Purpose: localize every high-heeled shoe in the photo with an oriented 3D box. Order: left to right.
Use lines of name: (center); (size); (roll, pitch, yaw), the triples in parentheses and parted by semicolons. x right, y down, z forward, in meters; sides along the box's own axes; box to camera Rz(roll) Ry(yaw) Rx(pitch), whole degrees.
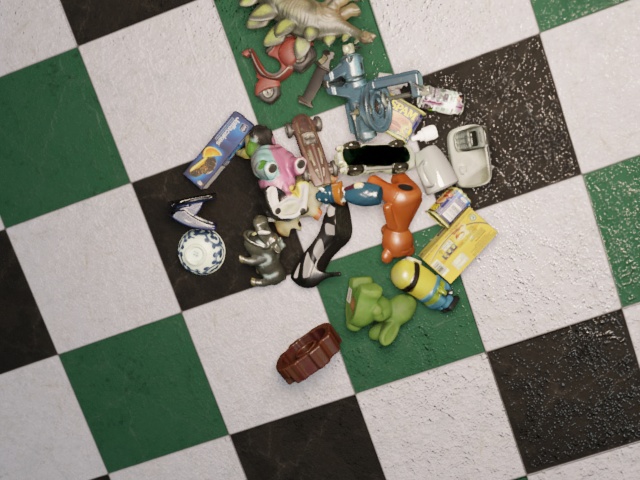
high-heeled shoe: (-0.003, -0.004, 1.337); (0.145, 0.086, 0.248); (-2, 78, 32)

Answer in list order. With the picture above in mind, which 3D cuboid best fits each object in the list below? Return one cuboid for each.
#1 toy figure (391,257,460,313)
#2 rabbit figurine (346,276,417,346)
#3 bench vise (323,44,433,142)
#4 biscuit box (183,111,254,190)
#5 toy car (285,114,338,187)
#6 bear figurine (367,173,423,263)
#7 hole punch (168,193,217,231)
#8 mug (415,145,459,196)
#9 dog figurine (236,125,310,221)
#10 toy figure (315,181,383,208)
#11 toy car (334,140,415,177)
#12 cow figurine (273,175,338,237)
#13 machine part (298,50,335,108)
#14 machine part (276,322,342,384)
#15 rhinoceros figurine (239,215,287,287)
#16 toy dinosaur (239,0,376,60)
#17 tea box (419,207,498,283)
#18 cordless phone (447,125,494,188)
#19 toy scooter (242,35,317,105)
toy figure: (0.255, 0.112, 1.311); (0.180, 0.089, 0.082); (40, 119, -9)
rabbit figurine: (0.157, 0.176, 1.317); (0.170, 0.121, 0.159); (7, 91, -14)
bench vise: (0.132, -0.335, 1.191); (0.241, 0.129, 0.223); (-1, 100, 36)
biscuit box: (-0.242, -0.218, 1.309); (0.063, 0.059, 0.202); (41, 97, -3)
toy car: (-0.020, -0.215, 1.262); (0.089, 0.053, 0.202); (-11, 62, -12)
bear figurine: (0.181, -0.053, 1.301); (0.120, 0.132, 0.195); (-17, 131, -29)
hole punch: (-0.303, -0.063, 1.299); (0.116, 0.142, 0.092); (-8, 101, -9)
mug: (0.264, -0.167, 1.279); (0.081, 0.109, 0.107); (-30, 81, 47)
dog figurine: (-0.117, -0.160, 1.242); (0.108, 0.219, 0.191); (-16, 120, -23)
toy figure: (0.066, -0.104, 1.236); (0.155, 0.058, 0.064); (4, 108, 21)
toy car: (0.128, -0.189, 1.250); (0.202, 0.056, 0.073); (-5, 79, -19)
cow figurine: (-0.051, -0.097, 1.305); (0.127, 0.085, 0.194); (25, 98, -5)
machine part: (-0.007, -0.384, 1.278); (0.039, 0.084, 0.138); (21, 107, -25)
machine part: (-0.027, 0.277, 1.309); (0.179, 0.179, 0.056); (-35, 97, 6)
rhinoceros figurine: (-0.134, 0.030, 1.296); (0.112, 0.073, 0.190); (-3, 121, 15)
toy dinosaur: (-0.072, -0.532, 1.210); (0.472, 0.105, 0.198); (37, 80, 23)
tea box: (0.335, 0.010, 1.311); (0.098, 0.068, 0.169); (43, 96, -3)
cordless phone: (0.361, -0.193, 1.228); (0.089, 0.184, 0.146); (-11, 96, -1)
toy scooter: (-0.106, -0.426, 1.273); (0.184, 0.075, 0.135); (-43, 92, 11)
